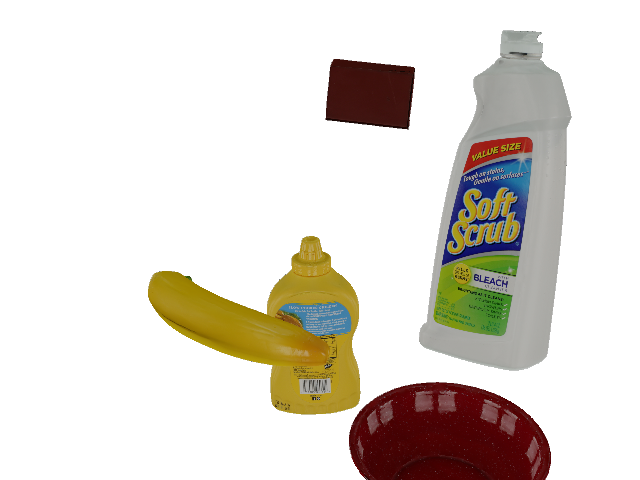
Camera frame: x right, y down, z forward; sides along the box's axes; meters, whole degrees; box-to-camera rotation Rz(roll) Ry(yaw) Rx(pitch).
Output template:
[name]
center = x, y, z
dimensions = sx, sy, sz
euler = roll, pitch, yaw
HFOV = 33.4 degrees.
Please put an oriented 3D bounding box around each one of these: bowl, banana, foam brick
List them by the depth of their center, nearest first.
[banana]
center = -0.077, 0.054, 0.801
dimensions = 0.069, 0.037, 0.198
euler = -11, 23, -37
[bowl]
center = 0.103, 0.185, 0.869
dimensions = 0.162, 0.055, 0.162
euler = 1, 30, -1
[foam brick]
center = 0.046, -0.134, 0.977
dimensions = 0.078, 0.051, 0.053
euler = 7, 17, 5

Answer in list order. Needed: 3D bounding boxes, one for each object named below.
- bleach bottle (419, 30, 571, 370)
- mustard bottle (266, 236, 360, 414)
[bleach bottle]
center = 0.136, -0.033, 0.817
dimensions = 0.103, 0.251, 0.067
euler = 13, 16, 37
[mustard bottle]
center = -0.008, 0.087, 1.114
dimensions = 0.096, 0.192, 0.058
euler = -1, 23, 1
